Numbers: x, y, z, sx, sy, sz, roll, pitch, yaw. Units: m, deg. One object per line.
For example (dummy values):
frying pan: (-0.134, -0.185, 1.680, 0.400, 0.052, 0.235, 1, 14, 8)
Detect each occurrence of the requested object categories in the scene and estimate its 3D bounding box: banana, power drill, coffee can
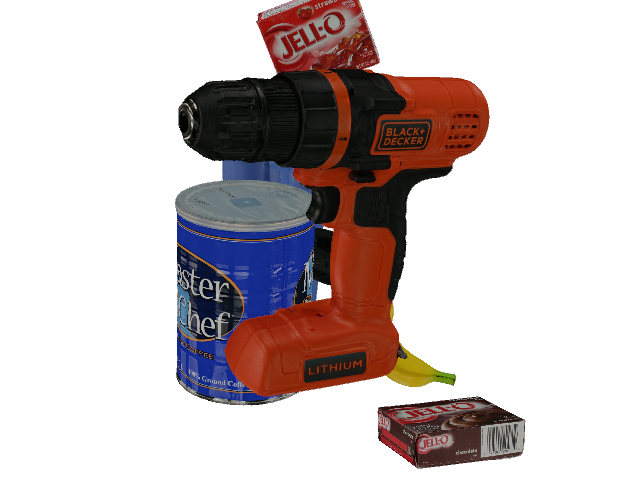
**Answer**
banana: (0.083, 0.118, 1.223, 0.069, 0.037, 0.198, 7, 23, -23)
power drill: (-0.002, -0.005, 0.596, 0.184, 0.188, 0.057, -4, 32, -30)
coffee can: (-0.056, 0.036, 0.792, 0.103, 0.140, 0.103, 2, 20, -1)

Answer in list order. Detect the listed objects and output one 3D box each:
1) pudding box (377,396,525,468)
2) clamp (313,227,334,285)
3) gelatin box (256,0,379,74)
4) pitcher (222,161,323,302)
pudding box: (0.121, 0.178, 1.000, 0.113, 0.039, 0.090, -1, 7, -20)
clamp: (-0.026, 0.010, 1.046, 0.210, 0.036, 0.164, 19, 21, -5)
gelatin box: (-0.002, -0.175, 0.924, 0.089, 0.073, 0.030, -19, 25, 9)
pitcher: (-0.057, -0.006, 1.291, 0.145, 0.243, 0.148, 12, 16, 37)
